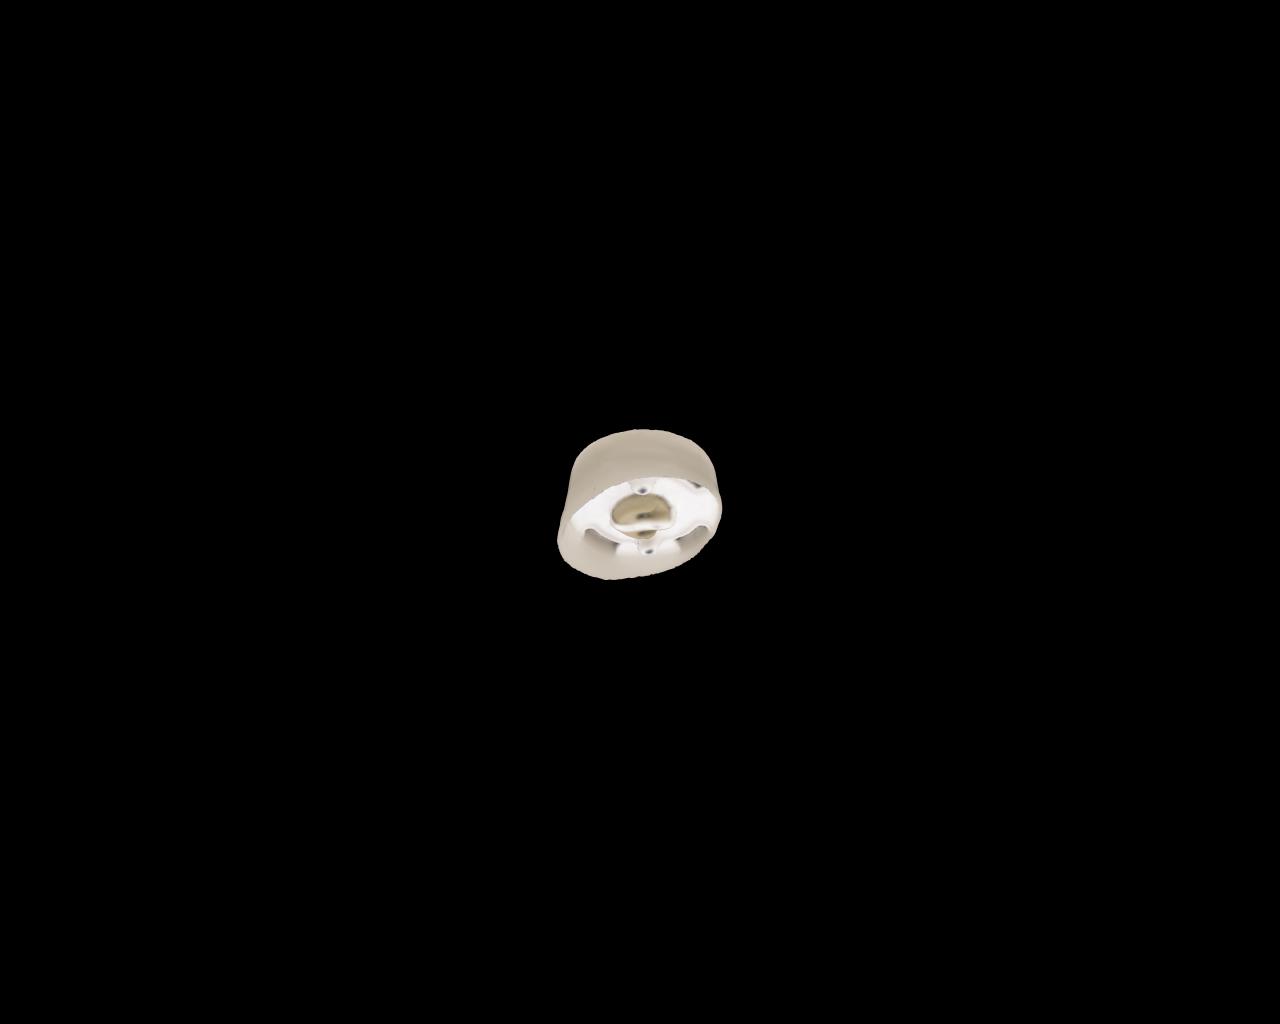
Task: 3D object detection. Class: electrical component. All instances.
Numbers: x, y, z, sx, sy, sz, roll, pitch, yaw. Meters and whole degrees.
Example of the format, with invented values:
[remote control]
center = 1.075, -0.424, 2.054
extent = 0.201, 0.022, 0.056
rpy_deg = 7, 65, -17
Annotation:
[electrical component]
center = 0.001, -0.003, 0.650
extent = 0.099, 0.064, 0.099
rpy_deg = 0, -38, 0
